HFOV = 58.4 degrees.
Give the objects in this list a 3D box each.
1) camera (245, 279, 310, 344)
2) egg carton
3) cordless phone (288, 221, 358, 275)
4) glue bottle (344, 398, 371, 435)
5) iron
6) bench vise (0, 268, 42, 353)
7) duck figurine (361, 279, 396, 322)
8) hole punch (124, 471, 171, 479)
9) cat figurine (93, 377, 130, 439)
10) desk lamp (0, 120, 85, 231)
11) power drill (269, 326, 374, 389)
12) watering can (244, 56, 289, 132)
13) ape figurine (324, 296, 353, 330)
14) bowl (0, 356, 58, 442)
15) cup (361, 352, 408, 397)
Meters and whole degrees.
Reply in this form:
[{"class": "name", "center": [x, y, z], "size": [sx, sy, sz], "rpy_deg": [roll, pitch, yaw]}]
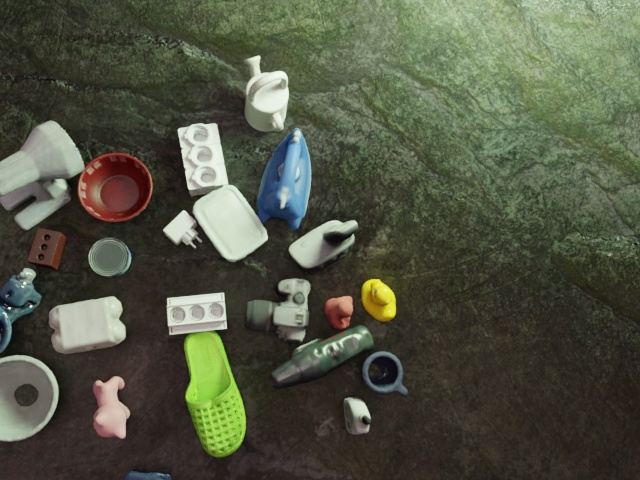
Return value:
[{"class": "camera", "center": [-0.095, 0.154, 1.268], "size": [0.137, 0.100, 0.143], "rpy_deg": [6, 78, -7]}, {"class": "egg carton", "center": [-0.494, 0.183, 1.218], "size": [0.150, 0.069, 0.107], "rpy_deg": [-11, 80, -10]}, {"class": "cordless phone", "center": [0.012, 0.005, 1.271], "size": [0.148, 0.185, 0.094], "rpy_deg": [-34, 85, -13]}, {"class": "glue bottle", "center": [0.084, 0.377, 1.211], "size": [0.037, 0.173, 0.078], "rpy_deg": [-3, 79, -9]}, {"class": "iron", "center": [-0.071, -0.163, 1.316], "size": [0.118, 0.141, 0.258], "rpy_deg": [11, 77, -6]}, {"class": "bench vise", "center": [-0.659, 0.139, 1.125], "size": [0.121, 0.219, 0.207], "rpy_deg": [17, 76, -4]}, {"class": "duck figurine", "center": [0.142, 0.136, 1.314], "size": [0.077, 0.086, 0.104], "rpy_deg": [-25, 83, -12]}, {"class": "hole punch", "center": [-0.359, 0.530, 1.156], "size": [0.101, 0.091, 0.109], "rpy_deg": [7, 78, -7]}, {"class": "cat figurine", "center": [-0.433, 0.346, 1.169], "size": [0.067, 0.117, 0.128], "rpy_deg": [-16, 81, -11]}, {"class": "desk lamp", "center": [-0.589, -0.133, 1.195], "size": [0.203, 0.213, 0.118], "rpy_deg": [-41, 86, -14]}, {"class": "power drill", "center": [-0.004, 0.251, 1.206], "size": [0.230, 0.208, 0.075], "rpy_deg": [-24, 83, -12]}, {"class": "watering can", "center": [-0.127, -0.338, 1.316], "size": [0.173, 0.194, 0.101], "rpy_deg": [44, 76, 2]}, {"class": "ape figurine", "center": [0.049, 0.159, 1.293], "size": [0.076, 0.092, 0.078], "rpy_deg": [38, 76, 1]}, {"class": "bowl", "center": [-0.612, 0.321, 1.170], "size": [0.167, 0.074, 0.167], "rpy_deg": [2, 78, -8]}, {"class": "cup", "center": [0.140, 0.304, 1.275], "size": [0.118, 0.095, 0.092], "rpy_deg": [41, 76, 1]}]
